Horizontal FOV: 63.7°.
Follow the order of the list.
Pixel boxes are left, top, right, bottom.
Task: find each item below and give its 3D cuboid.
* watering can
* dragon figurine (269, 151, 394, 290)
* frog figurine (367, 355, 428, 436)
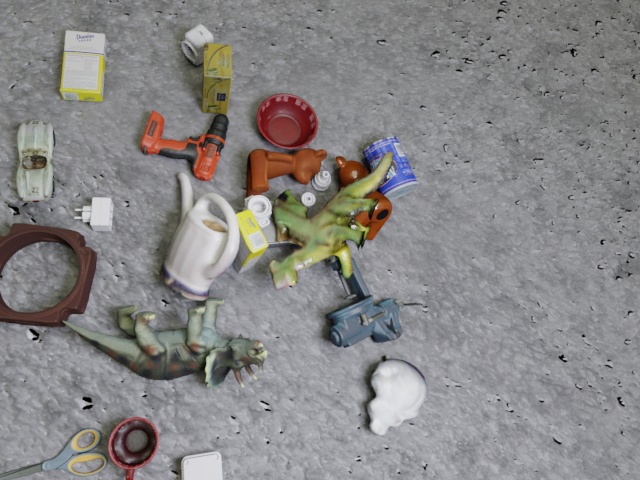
[{"bbox_3d":[-0.279,-0.010,1.143,0.103,0.352,0.223,20,102,-41],"label":"watering can"},{"bbox_3d":[0.004,-0.060,1.185,0.243,0.120,0.418,17,65,12],"label":"dragon figurine"},{"bbox_3d":[0.162,0.353,1.154,0.136,0.121,0.162,52,54,-15],"label":"frog figurine"}]
